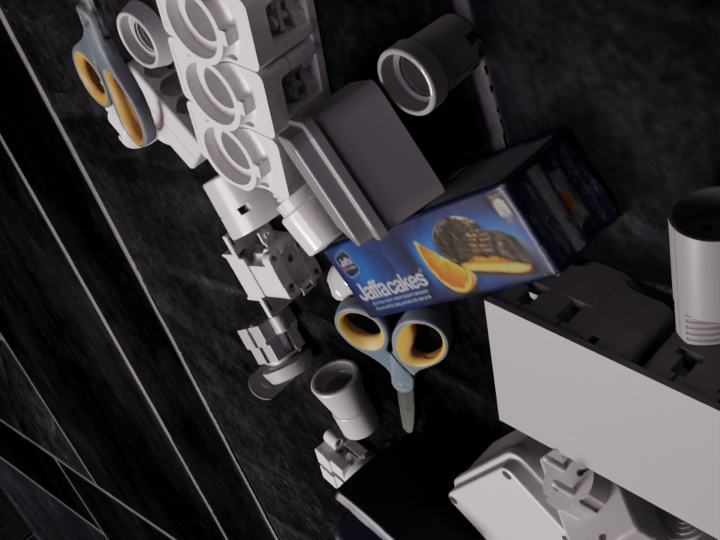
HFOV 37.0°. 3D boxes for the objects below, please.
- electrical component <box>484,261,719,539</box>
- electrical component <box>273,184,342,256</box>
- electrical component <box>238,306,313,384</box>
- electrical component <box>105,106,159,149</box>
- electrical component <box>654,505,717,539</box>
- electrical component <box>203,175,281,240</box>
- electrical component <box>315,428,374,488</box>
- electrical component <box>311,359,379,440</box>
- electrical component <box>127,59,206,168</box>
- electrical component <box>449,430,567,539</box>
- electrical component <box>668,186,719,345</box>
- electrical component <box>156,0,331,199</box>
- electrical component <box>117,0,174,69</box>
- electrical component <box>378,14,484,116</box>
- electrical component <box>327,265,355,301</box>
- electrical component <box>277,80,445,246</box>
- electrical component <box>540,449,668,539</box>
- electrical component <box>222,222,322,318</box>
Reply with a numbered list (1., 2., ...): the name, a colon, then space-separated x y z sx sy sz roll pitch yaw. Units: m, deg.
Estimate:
1. electrical component: 0.167 0.072 0.603 0.186 0.060 0.105 26 144 36
2. electrical component: -0.040 -0.046 0.771 0.078 0.040 0.040 51 152 -3
3. electrical component: -0.072 0.067 0.950 0.066 0.048 0.055 -16 104 59
4. electrical component: -0.185 -0.132 0.867 0.062 0.048 0.048 48 152 17
5. electrical component: 0.211 0.186 0.693 0.100 0.048 0.099 3 128 53
6. electrical component: -0.085 -0.057 0.807 0.047 0.055 0.055 58 151 -9
7. electrical component: -0.007 0.184 1.000 0.055 0.048 0.066 35 150 40
8. electrical component: -0.010 0.114 0.924 0.044 0.044 0.065 16 143 45
9. electrical component: -0.137 -0.118 0.812 0.083 0.047 0.076 49 152 1
10. electrical component: 0.123 0.160 0.775 0.078 0.057 0.113 47 152 4
11. electrical component: 0.175 0.004 0.526 0.043 0.043 0.081 23 142 39
12. electrical component: -0.074 -0.129 0.695 0.089 0.062 0.150 28 145 34
13. electrical component: -0.131 -0.169 0.733 0.066 0.055 0.048 48 152 3
14. electrical component: 0.039 -0.111 0.575 0.040 0.046 0.040 35 148 25
15. electrical component: 0.000 0.000 0.777 0.035 0.035 0.061 47 149 3
16. electrical component: -0.003 -0.064 0.633 0.078 0.057 0.113 56 178 -12
17. electrical component: 0.139 0.136 0.665 0.047 0.083 0.076 -40 127 23
18. electrical component: -0.068 -0.005 0.860 0.064 0.042 0.081 5 130 50
